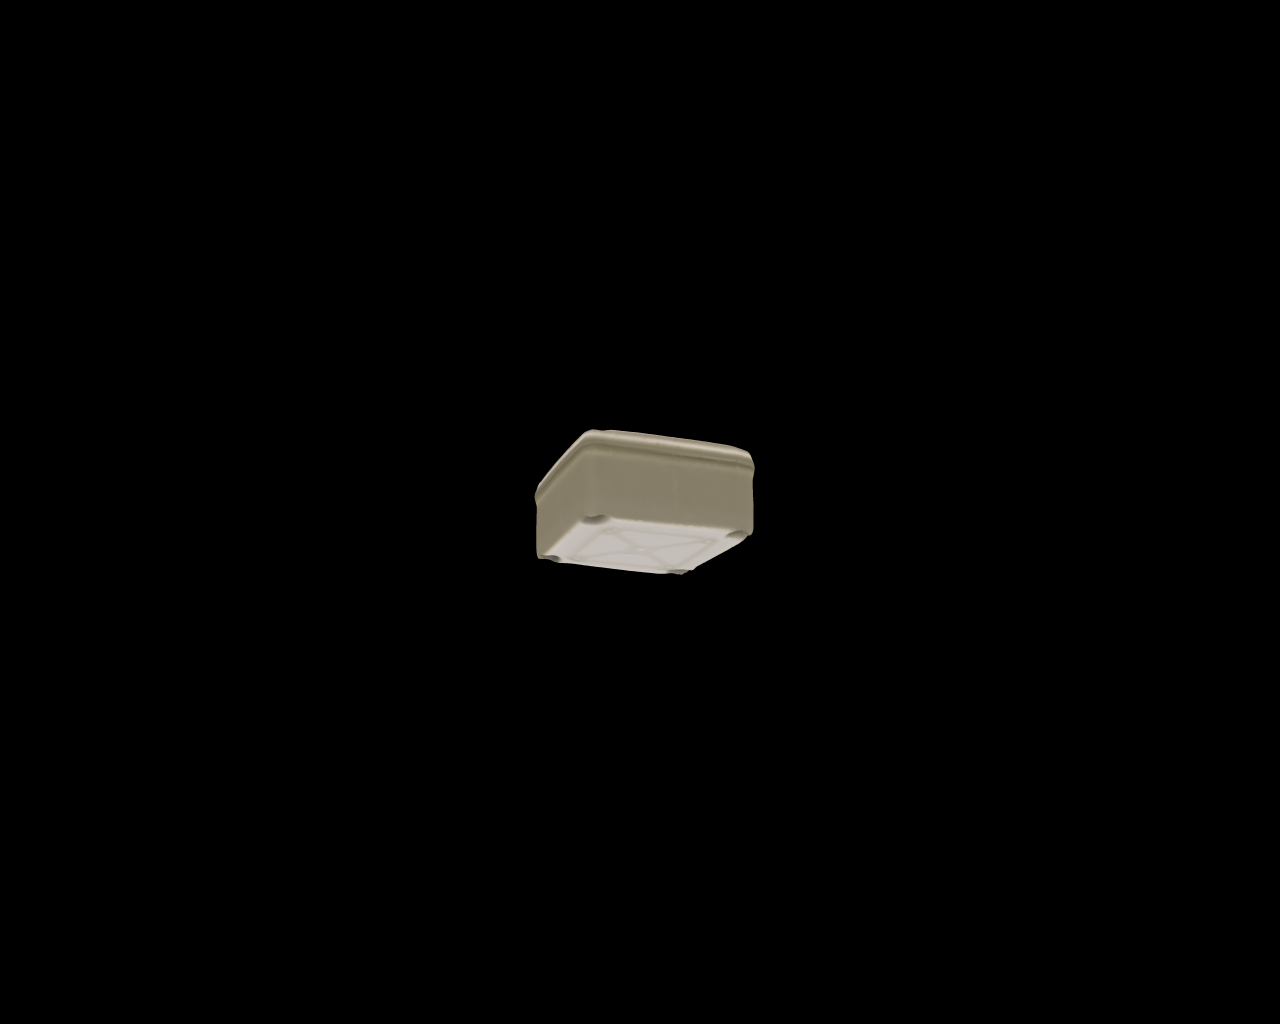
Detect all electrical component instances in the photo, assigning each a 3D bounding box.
[{"bbox_3d":[0.001,-0.003,0.650,0.109,0.056,0.108,7,-19,-20],"label":"electrical component"}]
